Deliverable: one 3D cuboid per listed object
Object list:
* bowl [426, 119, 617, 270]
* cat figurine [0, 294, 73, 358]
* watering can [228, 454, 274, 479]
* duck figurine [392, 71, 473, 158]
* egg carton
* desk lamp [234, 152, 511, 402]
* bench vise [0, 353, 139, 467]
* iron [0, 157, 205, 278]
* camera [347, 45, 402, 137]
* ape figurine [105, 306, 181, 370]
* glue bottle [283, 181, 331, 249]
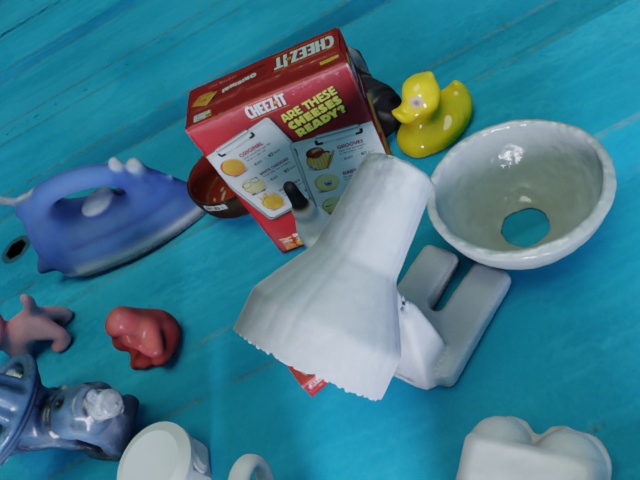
[{"bbox_3d":[0.192,-0.033,0.551,0.167,0.075,0.167,-13,51,17],"label":"bowl"},{"bbox_3d":[-0.395,0.110,0.709,0.128,0.118,0.067,-30,48,3],"label":"cat figurine"},{"bbox_3d":[-0.070,0.240,0.397,0.101,0.195,0.172,-22,49,11],"label":"watering can"},{"bbox_3d":[0.127,-0.159,0.670,0.104,0.086,0.077,-39,48,-5],"label":"duck figurine"},{"bbox_3d":[0.142,0.202,0.403,0.107,0.070,0.150,4,58,29],"label":"egg carton"},{"bbox_3d":[0.051,0.044,0.470,0.117,0.214,0.203,22,68,37],"label":"desk lamp"},{"bbox_3d":[-0.300,0.149,0.563,0.207,0.220,0.121,-25,49,8],"label":"bench vise"},{"bbox_3d":[-0.286,-0.052,0.760,0.258,0.142,0.118,-21,49,12],"label":"iron"},{"bbox_3d":[0.025,-0.175,0.724,0.143,0.101,0.136,-43,49,-8],"label":"camera"},{"bbox_3d":[-0.202,0.103,0.635,0.076,0.092,0.077,-48,49,-12],"label":"ape figurine"},{"bbox_3d":[0.005,0.002,0.552,0.037,0.174,0.078,-29,48,5],"label":"glue bottle"}]
